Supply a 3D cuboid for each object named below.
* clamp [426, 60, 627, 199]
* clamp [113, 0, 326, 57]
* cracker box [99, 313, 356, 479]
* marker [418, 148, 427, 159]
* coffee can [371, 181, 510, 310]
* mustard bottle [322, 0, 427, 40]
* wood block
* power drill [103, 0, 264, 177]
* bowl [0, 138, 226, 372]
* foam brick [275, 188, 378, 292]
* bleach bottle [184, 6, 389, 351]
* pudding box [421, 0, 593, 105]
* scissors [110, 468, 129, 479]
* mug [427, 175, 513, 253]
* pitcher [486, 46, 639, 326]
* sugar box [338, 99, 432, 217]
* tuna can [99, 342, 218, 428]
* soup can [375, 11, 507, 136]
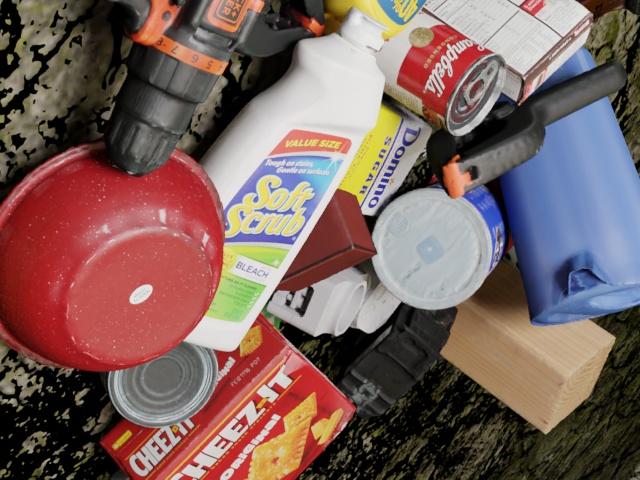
[{"bbox_3d":[0.152,-0.094,0.853,0.209,0.165,0.036,-53,130,-54],"label":"clamp"},{"bbox_3d":[-0.043,-0.166,0.652,0.120,0.039,0.171,-56,155,20],"label":"clamp"},{"bbox_3d":[-0.068,0.161,0.924,0.164,0.072,0.213,-46,152,-5],"label":"cracker box"},{"bbox_3d":[0.093,-0.084,0.974,0.120,0.020,0.020,-13,133,-50],"label":"marker"},{"bbox_3d":[0.111,0.000,0.955,0.103,0.103,0.140,-61,169,14],"label":"coffee can"},{"bbox_3d":[0.053,-0.199,0.738,0.192,0.058,0.096,-55,151,5],"label":"mustard bottle"},{"bbox_3d":[0.189,0.094,1.121,0.090,0.206,0.091,-28,143,-39],"label":"wood block"},{"bbox_3d":[-0.113,-0.129,0.532,0.187,0.057,0.184,13,107,-50],"label":"power drill"},{"bbox_3d":[-0.117,0.022,0.640,0.161,0.055,0.162,-17,126,-26],"label":"bowl"},{"bbox_3d":[-0.005,0.001,0.815,0.078,0.051,0.053,-26,165,19],"label":"foam brick"},{"bbox_3d":[-0.038,-0.046,0.725,0.102,0.068,0.251,22,108,-33],"label":"bleach bottle"},{"bbox_3d":[0.145,-0.173,0.851,0.090,0.114,0.039,-43,156,-17],"label":"pudding box"},{"bbox_3d":[-0.165,0.262,0.981,0.096,0.016,0.202,-42,150,-18],"label":"scissors"},{"bbox_3d":[0.164,-0.035,1.070,0.117,0.082,0.093,-37,148,-27],"label":"mug"},{"bbox_3d":[0.230,-0.048,0.980,0.144,0.243,0.149,-6,163,-20],"label":"pitcher"},{"bbox_3d":[0.018,-0.072,0.844,0.175,0.048,0.093,8,118,-57],"label":"sugar box"},{"bbox_3d":[-0.120,0.096,0.795,0.086,0.034,0.086,-7,111,-19],"label":"tuna can"},{"bbox_3d":[0.080,-0.133,0.808,0.068,0.102,0.068,-37,148,-28],"label":"soup can"}]
